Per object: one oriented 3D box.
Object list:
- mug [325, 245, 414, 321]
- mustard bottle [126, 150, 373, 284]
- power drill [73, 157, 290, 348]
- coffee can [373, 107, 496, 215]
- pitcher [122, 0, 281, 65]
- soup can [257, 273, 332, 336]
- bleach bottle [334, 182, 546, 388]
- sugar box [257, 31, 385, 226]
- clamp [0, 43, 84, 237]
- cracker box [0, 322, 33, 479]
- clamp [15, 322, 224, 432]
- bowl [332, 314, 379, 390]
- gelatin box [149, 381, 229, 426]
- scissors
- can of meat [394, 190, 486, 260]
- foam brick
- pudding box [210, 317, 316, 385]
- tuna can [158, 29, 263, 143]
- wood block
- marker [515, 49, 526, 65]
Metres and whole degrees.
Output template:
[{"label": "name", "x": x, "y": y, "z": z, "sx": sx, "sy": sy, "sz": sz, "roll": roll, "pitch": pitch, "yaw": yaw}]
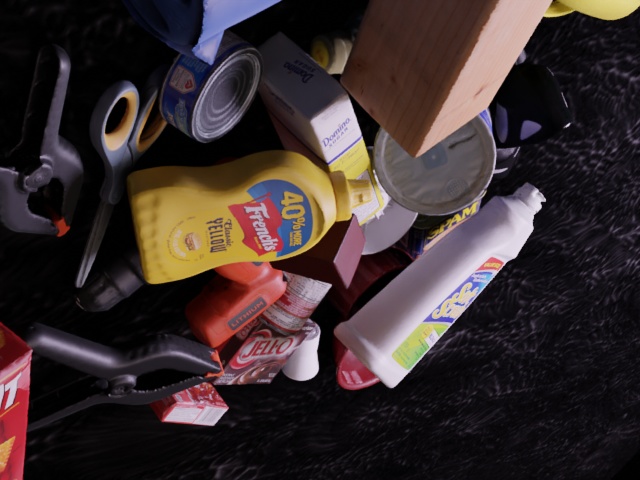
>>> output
[{"label": "mug", "x": 0.050, "y": 0.034, "z": 1.133, "sx": 0.117, "sy": 0.082, "sz": 0.093, "roll": -21, "pitch": 143, "yaw": -32}, {"label": "mustard bottle", "x": -0.052, "y": -0.024, "z": 0.847, "sx": 0.191, "sy": 0.058, "sz": 0.096, "roll": -10, "pitch": 129, "yaw": -9}, {"label": "power drill", "x": -0.114, "y": 0.028, "z": 0.961, "sx": 0.184, "sy": 0.057, "sz": 0.187, "roll": -37, "pitch": 150, "yaw": -5}, {"label": "coffee can", "x": 0.104, "y": -0.091, "z": 0.954, "sx": 0.103, "sy": 0.103, "sz": 0.140, "roll": -54, "pitch": -175, "yaw": 20}, {"label": "pitcher", "x": -0.021, "y": -0.235, "z": 0.678, "sx": 0.242, "sy": 0.145, "sz": 0.149, "roll": -31, "pitch": 167, "yaw": -25}, {"label": "soup can", "x": -0.020, "y": 0.037, "z": 1.070, "sx": 0.102, "sy": 0.069, "sz": 0.068, "roll": -53, "pitch": 148, "yaw": 17}, {"label": "bleach bottle", "x": 0.131, "y": 0.036, "z": 1.088, "sx": 0.251, "sy": 0.068, "sz": 0.102, "roll": -45, "pitch": 150, "yaw": -2}, {"label": "sugar box", "x": -0.001, "y": -0.089, "z": 0.907, "sx": 0.048, "sy": 0.093, "sz": 0.176, "roll": -38, "pitch": 150, "yaw": -11}, {"label": "clamp", "x": -0.205, "y": -0.063, "z": 0.759, "sx": 0.120, "sy": 0.039, "sz": 0.171, "roll": -39, "pitch": 158, "yaw": -8}, {"label": "cracker box", "x": -0.317, "y": 0.183, "z": 0.866, "sx": 0.163, "sy": 0.072, "sz": 0.214, "roll": -40, "pitch": 157, "yaw": -44}, {"label": "clamp", "x": -0.185, "y": 0.115, "z": 0.954, "sx": 0.209, "sy": 0.036, "sz": 0.165, "roll": -7, "pitch": 145, "yaw": -22}, {"label": "bowl", "x": 0.069, "y": 0.103, "z": 1.270, "sx": 0.162, "sy": 0.055, "sz": 0.162, "roll": -29, "pitch": 148, "yaw": -21}, {"label": "gelatin box", "x": -0.142, "y": 0.148, "z": 1.065, "sx": 0.030, "sy": 0.073, "sz": 0.089, "roll": -49, "pitch": 149, "yaw": 13}, {"label": "scissors", "x": -0.166, "y": -0.045, "z": 0.812, "sx": 0.202, "sy": 0.016, "sz": 0.096, "roll": -60, "pitch": 161, "yaw": 12}, {"label": "can of meat", "x": 0.129, "y": -0.026, "z": 1.176, "sx": 0.102, "sy": 0.057, "sz": 0.084, "roll": -30, "pitch": 150, "yaw": -19}, {"label": "foam brick", "x": -0.006, "y": 0.001, "z": 0.941, "sx": 0.051, "sy": 0.078, "sz": 0.053, "roll": -65, "pitch": 156, "yaw": -22}, {"label": "pudding box", "x": -0.067, "y": 0.109, "z": 1.130, "sx": 0.090, "sy": 0.039, "sz": 0.113, "roll": -51, "pitch": 156, "yaw": 15}, {"label": "tuna can", "x": -0.082, "y": -0.118, "z": 0.813, "sx": 0.086, "sy": 0.034, "sz": 0.086, "roll": -47, "pitch": 160, "yaw": -23}, {"label": "wood block", "x": 0.095, "y": -0.161, "z": 0.749, "sx": 0.090, "sy": 0.090, "sz": 0.206, "roll": -35, "pitch": 165, "yaw": -26}, {"label": "marker", "x": 0.184, "y": -0.209, "z": 1.043, "sx": 0.020, "sy": 0.020, "sz": 0.121, "roll": -41, "pitch": 150, "yaw": -2}]
